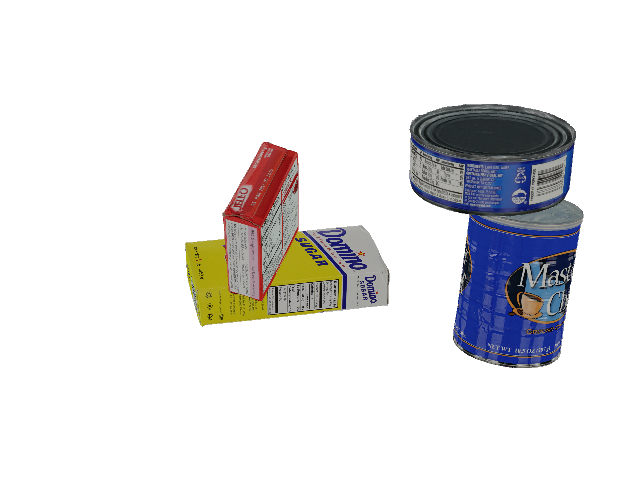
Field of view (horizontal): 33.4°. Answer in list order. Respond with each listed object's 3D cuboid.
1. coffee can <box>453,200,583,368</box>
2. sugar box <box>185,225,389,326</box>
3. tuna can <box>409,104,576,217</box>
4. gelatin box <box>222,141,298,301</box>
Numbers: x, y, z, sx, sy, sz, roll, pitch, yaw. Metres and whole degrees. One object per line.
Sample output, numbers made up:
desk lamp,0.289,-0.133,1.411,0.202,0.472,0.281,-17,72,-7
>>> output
coffee can,0.183,0.034,0.996,0.103,0.140,0.103,4,19,-2
sugar box,-0.032,0.030,0.989,0.176,0.048,0.093,-8,30,-10
tuna can,0.090,-0.043,0.563,0.086,0.034,0.086,0,25,0
gelatin box,-0.041,-0.013,0.752,0.030,0.073,0.089,16,-37,12
